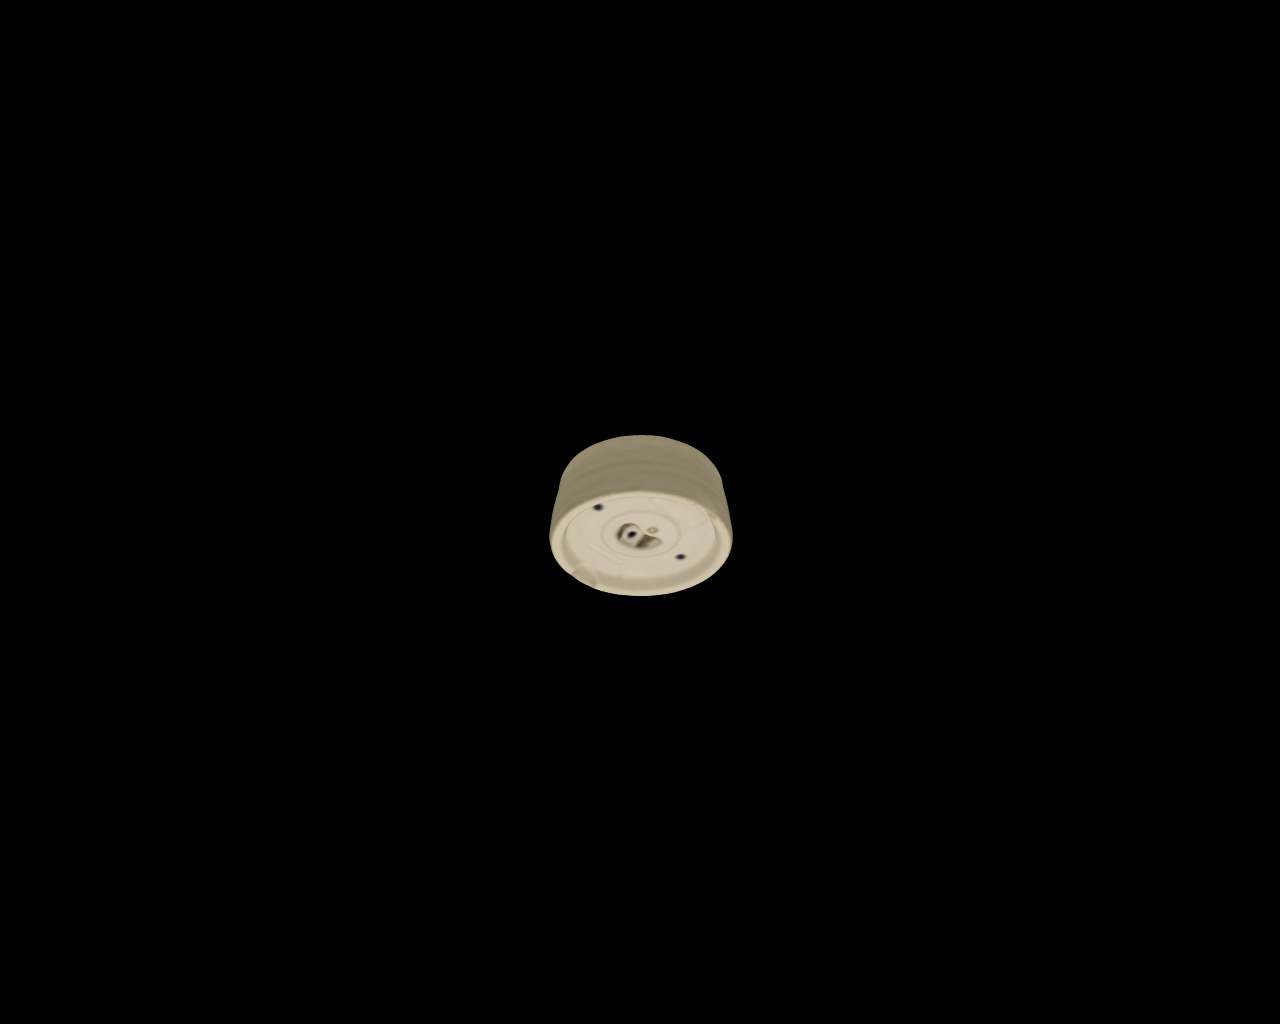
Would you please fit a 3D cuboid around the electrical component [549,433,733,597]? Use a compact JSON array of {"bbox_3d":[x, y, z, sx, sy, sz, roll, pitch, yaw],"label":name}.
[{"bbox_3d":[0.001,-0.003,0.650,0.108,0.060,0.108,0,-37,0],"label":"electrical component"}]
